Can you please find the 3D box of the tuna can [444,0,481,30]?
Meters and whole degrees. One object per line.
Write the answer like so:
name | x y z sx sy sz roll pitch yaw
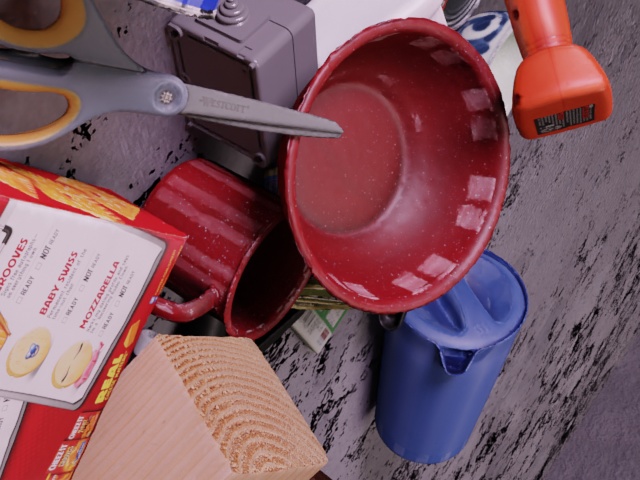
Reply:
tuna can | 0.096 -0.199 0.780 0.086 0.034 0.086 -45 152 -32

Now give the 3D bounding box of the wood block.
wood block | -0.107 0.154 0.606 0.206 0.091 0.090 -46 153 20

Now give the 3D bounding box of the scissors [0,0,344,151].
scissors | -0.077 -0.084 0.475 0.201 0.016 0.096 -8 113 -25

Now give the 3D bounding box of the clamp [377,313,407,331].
clamp | 0.085 0.002 0.946 0.171 0.039 0.120 -54 161 -15

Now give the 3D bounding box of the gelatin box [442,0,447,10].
gelatin box | 0.046 -0.153 0.720 0.073 0.030 0.089 4 114 -45

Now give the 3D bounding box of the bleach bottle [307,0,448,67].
bleach bottle | 0.064 -0.069 0.721 0.102 0.068 0.250 -40 139 -6

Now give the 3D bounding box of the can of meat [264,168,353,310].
can of meat | -0.005 0.001 0.738 0.102 0.057 0.084 35 55 -71

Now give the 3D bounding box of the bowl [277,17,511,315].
bowl | 0.032 -0.042 0.596 0.161 0.055 0.162 -8 103 -36

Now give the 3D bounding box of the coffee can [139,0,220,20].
coffee can | -0.062 -0.170 0.409 0.102 0.103 0.140 -5 122 -62

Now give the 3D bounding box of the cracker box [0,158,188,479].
cracker box | -0.170 0.043 0.478 0.164 0.072 0.213 -63 155 5

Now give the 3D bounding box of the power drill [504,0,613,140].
power drill | 0.118 -0.161 0.609 0.184 0.057 0.187 19 60 -72

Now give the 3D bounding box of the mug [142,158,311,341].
mug | -0.064 0.008 0.634 0.117 0.082 0.093 -41 150 -39

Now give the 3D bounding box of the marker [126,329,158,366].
marker | -0.132 0.116 0.699 0.020 0.020 0.121 6 111 -65

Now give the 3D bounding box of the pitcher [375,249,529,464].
pitcher | 0.124 0.118 1.104 0.149 0.145 0.243 -31 148 -29

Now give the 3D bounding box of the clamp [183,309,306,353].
clamp | -0.079 0.097 0.761 0.210 0.036 0.164 -62 155 -4
